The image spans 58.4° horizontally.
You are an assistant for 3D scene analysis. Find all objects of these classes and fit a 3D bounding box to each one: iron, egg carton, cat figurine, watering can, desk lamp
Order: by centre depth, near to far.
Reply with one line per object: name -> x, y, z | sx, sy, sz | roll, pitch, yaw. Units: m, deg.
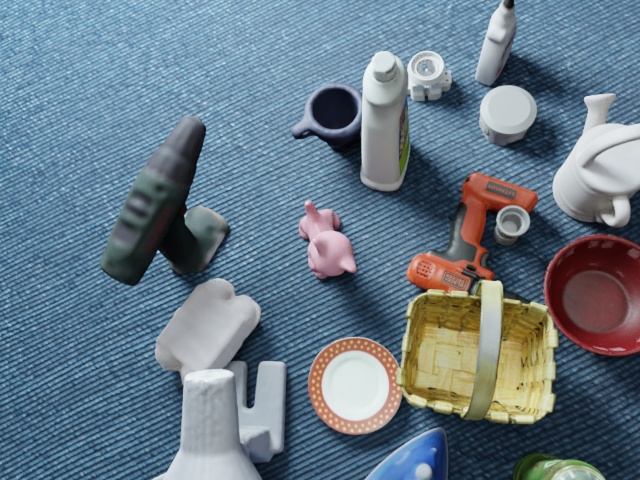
iron -> 0.085, 0.337, 0.676 | 0.118, 0.141, 0.258 | 29, 79, 15
desk lamp -> -0.115, 0.241, 0.694 | 0.118, 0.214, 0.203 | -1, 73, 7
watering can -> 0.376, -0.107, 0.749 | 0.101, 0.194, 0.172 | -27, 71, -1
cat figurine -> 0.007, 0.003, 0.803 | 0.067, 0.118, 0.127 | -22, 71, 0
egg carton -> -0.159, 0.131, 0.809 | 0.107, 0.069, 0.150 | 33, 79, 16

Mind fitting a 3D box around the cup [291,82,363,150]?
cup -> 0.016, -0.170, 0.868 | 0.118, 0.095, 0.091 | -28, 71, -2

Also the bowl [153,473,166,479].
bowl -> -0.166, 0.379, 0.730 | 0.167, 0.075, 0.167 | -2, 73, 7

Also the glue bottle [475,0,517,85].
glue bottle -> 0.263, -0.303, 0.836 | 0.037, 0.173, 0.078 | 24, 77, 14

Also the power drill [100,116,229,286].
power drill -> -0.201, -0.035, 0.793 | 0.075, 0.208, 0.230 | 26, 78, 15
